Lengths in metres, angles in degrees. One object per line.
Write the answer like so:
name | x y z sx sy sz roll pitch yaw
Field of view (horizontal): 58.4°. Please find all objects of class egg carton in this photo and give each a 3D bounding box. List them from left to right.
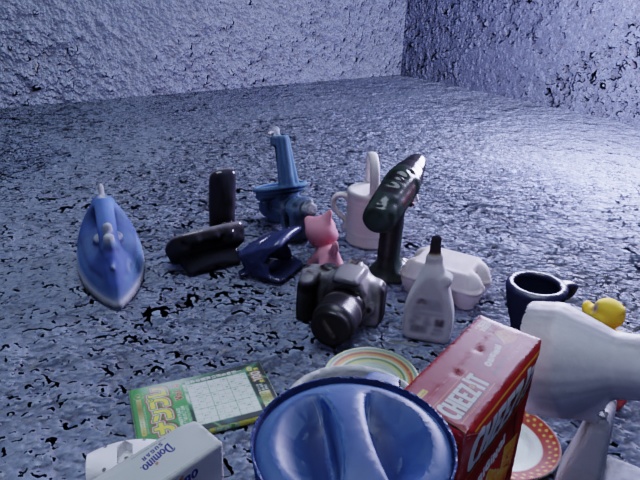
egg carton | 0.222 0.064 1.010 0.150 0.069 0.107 15 28 26

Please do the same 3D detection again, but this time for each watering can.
watering can | 0.113 -0.088 1.184 0.173 0.194 0.100 -8 26 -21

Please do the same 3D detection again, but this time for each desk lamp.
desk lamp | 0.299 0.179 0.591 0.202 0.214 0.118 16 28 28

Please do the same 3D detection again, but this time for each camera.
camera | 0.022 0.094 0.893 0.143 0.101 0.137 10 26 18

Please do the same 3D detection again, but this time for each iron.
iron | -0.374 0.001 1.016 0.119 0.141 0.257 -9 27 -22

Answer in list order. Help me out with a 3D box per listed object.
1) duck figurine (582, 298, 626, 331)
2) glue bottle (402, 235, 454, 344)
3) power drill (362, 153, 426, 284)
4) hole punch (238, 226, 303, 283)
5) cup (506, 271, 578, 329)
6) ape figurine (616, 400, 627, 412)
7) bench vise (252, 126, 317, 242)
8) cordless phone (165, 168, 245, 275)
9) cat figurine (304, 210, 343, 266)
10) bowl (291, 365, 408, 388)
duck figurine | 0.433 0.131 0.859 0.078 0.086 0.104 -14 29 -31
glue bottle | 0.168 0.073 0.863 0.078 0.173 0.037 9 25 14
power drill | 0.140 -0.036 1.056 0.075 0.208 0.230 12 27 22
hole punch | -0.093 0.018 1.061 0.100 0.091 0.109 13 27 22
cup | 0.342 0.107 0.896 0.118 0.095 0.091 -5 25 -14
ape figurine | 0.360 0.183 0.733 0.078 0.092 0.076 -1 25 -6
bench vise | -0.059 -0.121 1.213 0.206 0.220 0.122 21 31 36
cordless phone | -0.215 -0.041 1.068 0.148 0.185 0.093 -17 31 -35
cat figurine | 0.010 0.004 1.068 0.067 0.118 0.127 -6 26 -15
bowl | 0.038 0.220 0.649 0.167 0.075 0.167 2 25 -1
